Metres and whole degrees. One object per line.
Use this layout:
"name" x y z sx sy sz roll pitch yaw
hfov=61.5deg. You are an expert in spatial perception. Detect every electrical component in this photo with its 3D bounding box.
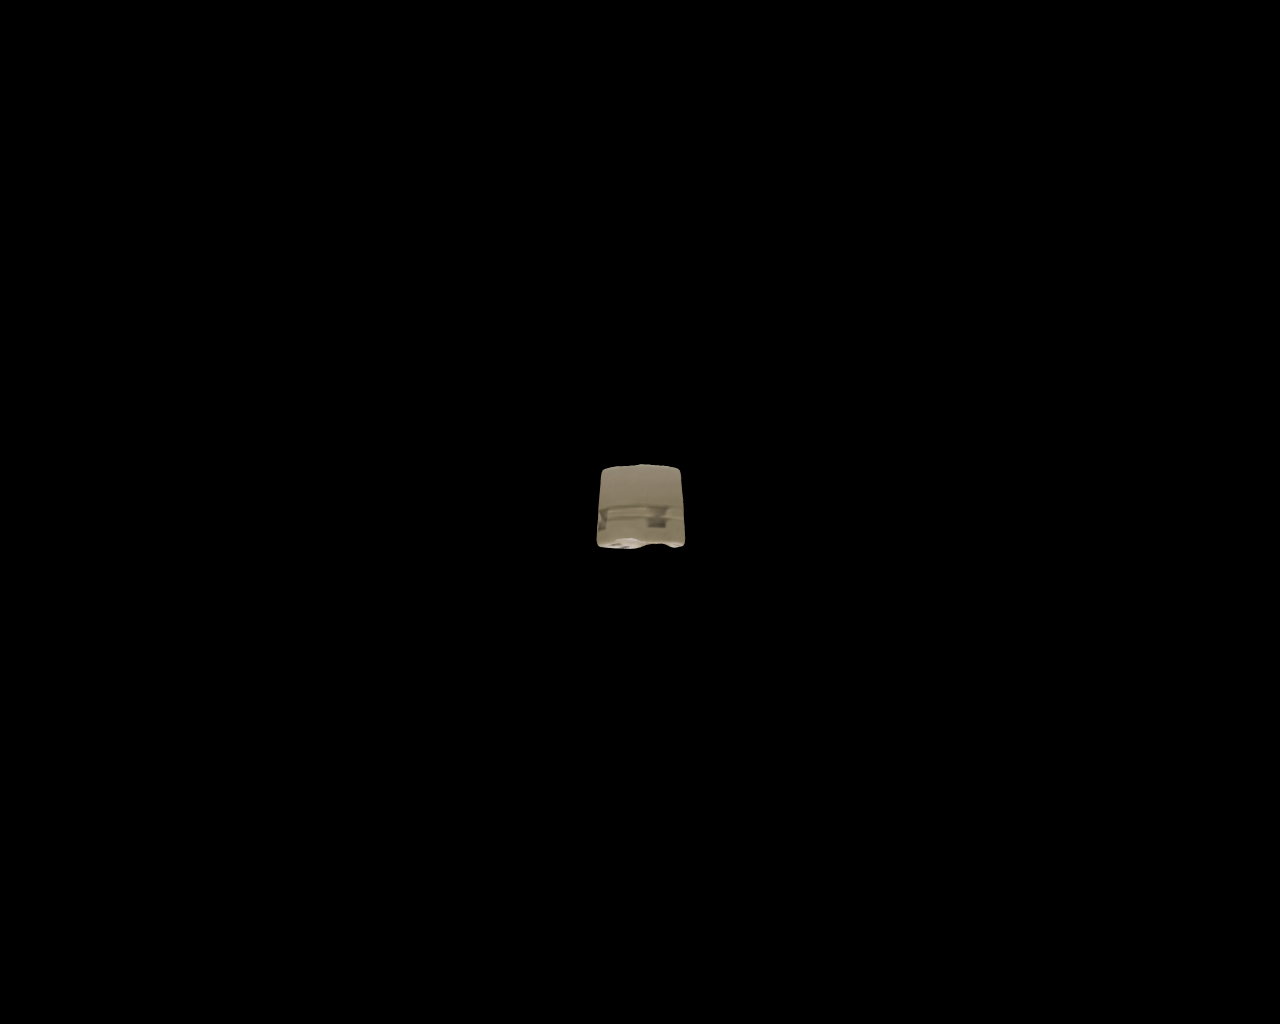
"electrical component" 0.001 -0.003 0.650 0.055 0.047 0.055 0 -7 0
